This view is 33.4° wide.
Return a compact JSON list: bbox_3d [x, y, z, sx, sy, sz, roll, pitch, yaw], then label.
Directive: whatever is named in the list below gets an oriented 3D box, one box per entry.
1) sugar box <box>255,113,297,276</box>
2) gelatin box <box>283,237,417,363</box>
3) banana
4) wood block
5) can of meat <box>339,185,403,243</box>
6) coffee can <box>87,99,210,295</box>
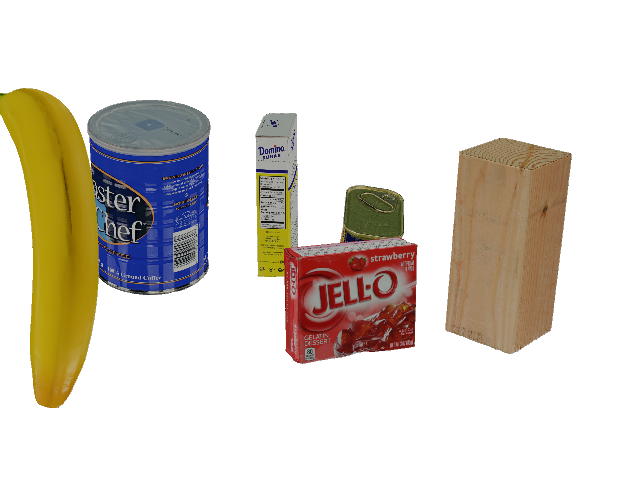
[{"bbox_3d":[-0.051,-0.054,1.260,0.048,0.176,0.093,0,23,5],"label":"sugar box"},{"bbox_3d":[0.020,0.039,0.716,0.089,0.073,0.030,-5,14,-22],"label":"gelatin box"},{"bbox_3d":[-0.151,-0.009,0.600,0.037,0.198,0.070,0,-22,-36],"label":"banana"},{"bbox_3d":[0.202,0.004,1.156,0.090,0.206,0.090,19,26,37],"label":"wood block"},{"bbox_3d":[0.045,0.007,1.033,0.057,0.084,0.102,9,29,-1],"label":"can of meat"},{"bbox_3d":[-0.148,-0.038,0.931,0.103,0.140,0.103,3,30,-2],"label":"coffee can"}]
